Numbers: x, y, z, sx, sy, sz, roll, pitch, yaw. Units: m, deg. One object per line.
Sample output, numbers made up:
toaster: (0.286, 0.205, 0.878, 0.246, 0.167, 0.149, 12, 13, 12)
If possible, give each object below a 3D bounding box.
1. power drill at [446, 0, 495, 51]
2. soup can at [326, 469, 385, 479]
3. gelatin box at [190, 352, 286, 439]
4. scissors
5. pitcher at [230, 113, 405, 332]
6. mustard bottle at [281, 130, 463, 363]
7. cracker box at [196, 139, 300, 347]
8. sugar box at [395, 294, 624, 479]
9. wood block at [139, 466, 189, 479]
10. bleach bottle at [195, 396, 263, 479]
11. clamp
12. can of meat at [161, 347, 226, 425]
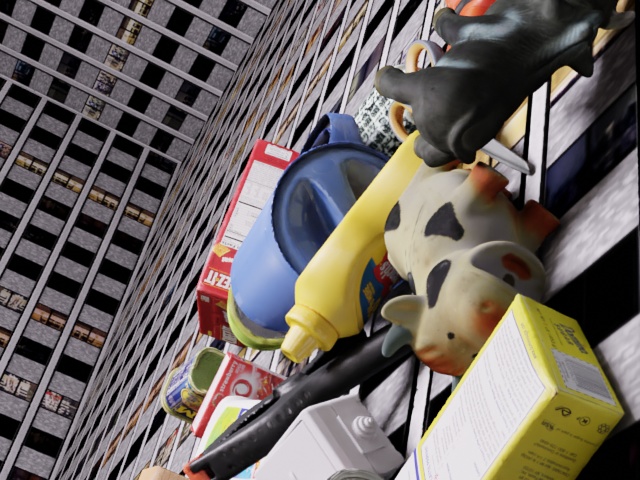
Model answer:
power drill: (0.152, -0.205, 0.907, 0.185, 0.057, 0.187, -51, 15, 56)
soup can: (0.007, 0.200, 0.674, 0.102, 0.068, 0.068, -55, 15, 33)
gelatin box: (-0.077, 0.166, 1.059, 0.089, 0.073, 0.030, -64, 13, 0)
scissors: (0.107, -0.107, 0.823, 0.202, 0.016, 0.096, -161, 72, -64)
pitcher: (-0.006, 0.001, 0.971, 0.149, 0.145, 0.243, -46, 2, -22)
mustard bottle: (0.035, 0.013, 0.800, 0.191, 0.058, 0.096, -51, -22, -18)
cracker box: (-0.084, 0.007, 1.329, 0.164, 0.072, 0.213, 100, -171, -67)
sugar box: (0.084, 0.126, 0.563, 0.093, 0.048, 0.176, -92, 27, -65)
wood block: (-0.169, 0.339, 1.058, 0.206, 0.090, 0.091, -69, 13, -21)
bleach bottle: (-0.038, 0.179, 0.913, 0.102, 0.068, 0.251, -66, 15, -20)
clamp: (-0.014, 0.119, 0.815, 0.209, 0.036, 0.165, -36, 2, -13)
can of meat: (-0.104, 0.162, 1.120, 0.084, 0.102, 0.057, -42, 24, 54)
